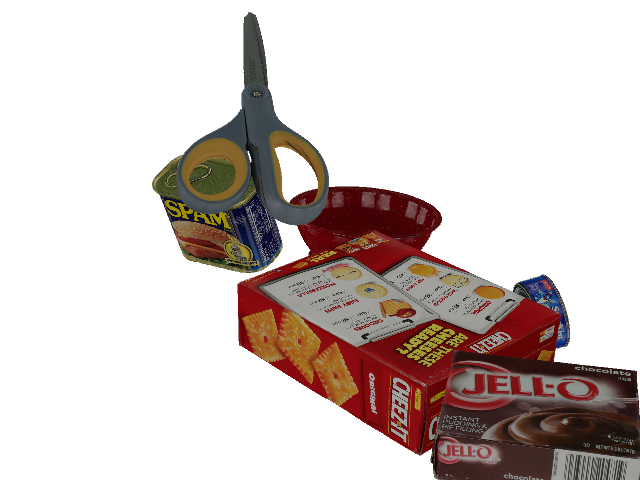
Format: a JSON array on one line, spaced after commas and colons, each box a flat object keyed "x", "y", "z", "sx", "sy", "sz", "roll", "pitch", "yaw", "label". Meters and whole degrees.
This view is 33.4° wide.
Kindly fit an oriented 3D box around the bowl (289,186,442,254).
[{"x": 0.045, "y": -0.007, "z": 1.119, "sx": 0.162, "sy": 0.055, "sz": 0.162, "roll": 3, "pitch": 20, "yaw": -1, "label": "bowl"}]

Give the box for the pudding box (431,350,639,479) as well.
[{"x": 0.126, "y": 0.106, "z": 0.617, "sx": 0.113, "sy": 0.039, "sz": 0.090, "roll": 7, "pitch": 27, "yaw": 11, "label": "pudding box"}]

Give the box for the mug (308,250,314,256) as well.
[{"x": 0.035, "y": 0.064, "z": 1.491, "sx": 0.117, "sy": 0.081, "sz": 0.093, "roll": 18, "pitch": 24, "yaw": 26, "label": "mug"}]

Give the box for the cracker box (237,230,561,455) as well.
[{"x": 0.060, "y": 0.075, "z": 0.877, "sx": 0.163, "sy": 0.072, "sz": 0.214, "roll": -21, "pitch": 33, "yaw": -38, "label": "cracker box"}]

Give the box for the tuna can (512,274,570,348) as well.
[{"x": 0.249, "y": 0.084, "z": 1.210, "sx": 0.033, "sy": 0.086, "sz": 0.086, "roll": -15, "pitch": 2, "yaw": -7, "label": "tuna can"}]

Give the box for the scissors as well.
[{"x": -0.056, "y": -0.079, "z": 0.658, "sx": 0.096, "sy": 0.016, "sz": 0.202, "roll": -12, "pitch": 47, "yaw": -17, "label": "scissors"}]

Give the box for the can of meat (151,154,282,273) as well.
[{"x": -0.089, "y": -0.022, "z": 0.946, "sx": 0.102, "sy": 0.084, "sz": 0.057, "roll": 13, "pitch": 47, "yaw": 30, "label": "can of meat"}]
